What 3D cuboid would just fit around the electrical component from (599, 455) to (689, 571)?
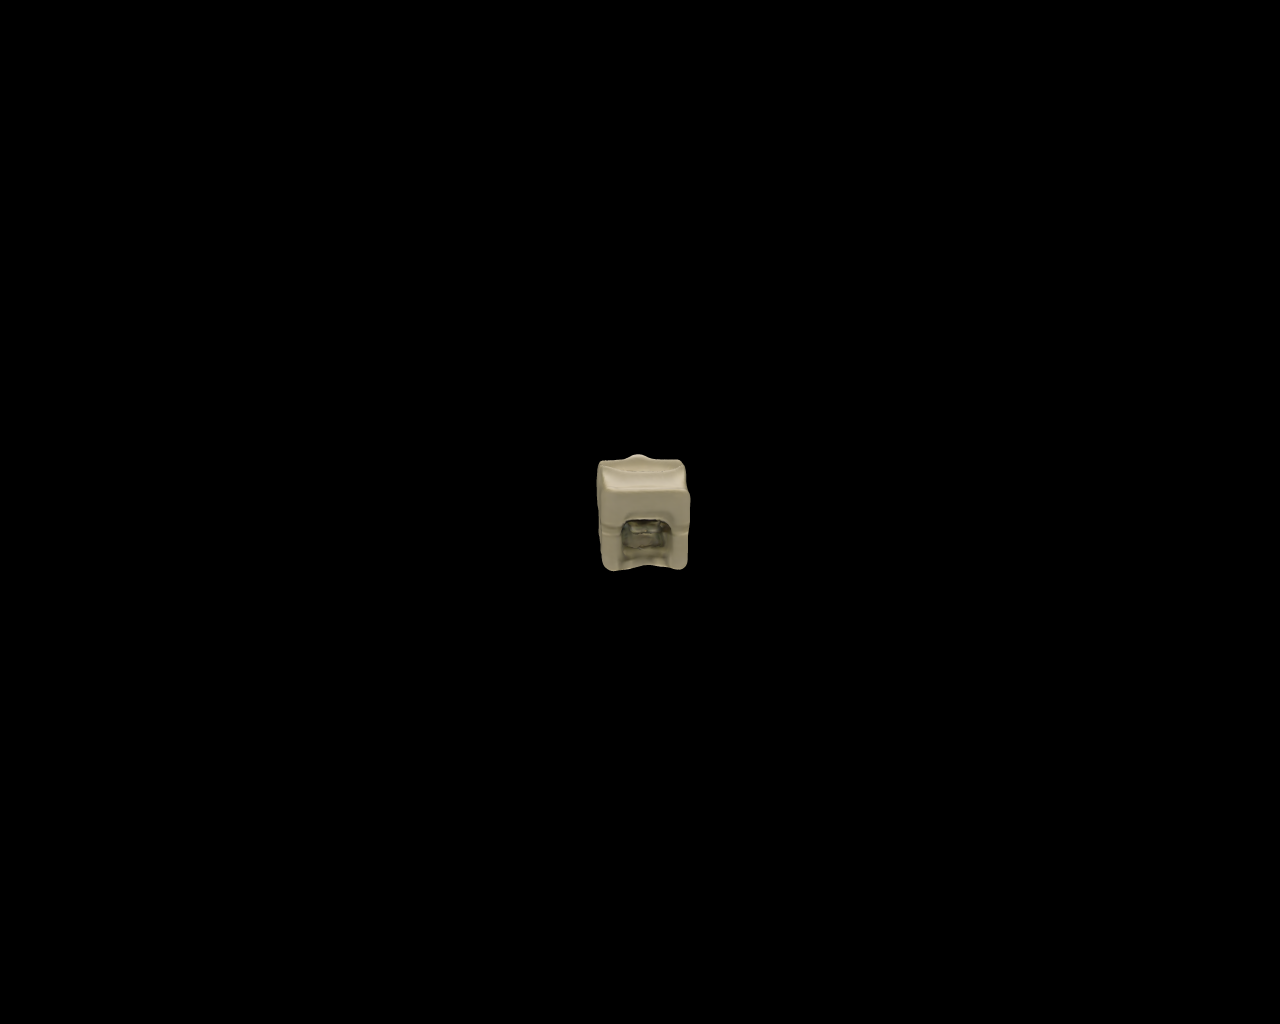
[{"bbox_3d":[0.001,-0.003,0.650,0.050,0.055,0.089,-1,11,-4],"label":"electrical component"}]
